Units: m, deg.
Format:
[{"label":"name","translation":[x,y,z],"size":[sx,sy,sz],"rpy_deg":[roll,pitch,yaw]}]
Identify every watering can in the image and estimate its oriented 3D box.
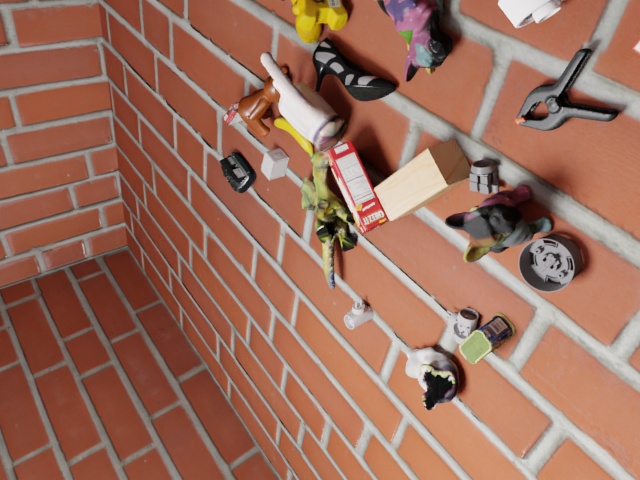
[{"label":"watering can","translation":[-0.041,-0.333,1.285],"size":[0.225,0.104,0.346],"rpy_deg":[45,-176,9]}]

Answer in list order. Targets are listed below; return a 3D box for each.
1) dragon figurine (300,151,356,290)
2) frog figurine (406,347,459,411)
[{"label":"dragon figurine","translation":[0.005,-0.076,1.508],"size":[0.248,0.122,0.401],"rpy_deg":[-123,32,-49]},{"label":"frog figurine","translation":[0.285,0.337,1.317],"size":[0.161,0.122,0.136],"rpy_deg":[-89,-27,-80]}]
